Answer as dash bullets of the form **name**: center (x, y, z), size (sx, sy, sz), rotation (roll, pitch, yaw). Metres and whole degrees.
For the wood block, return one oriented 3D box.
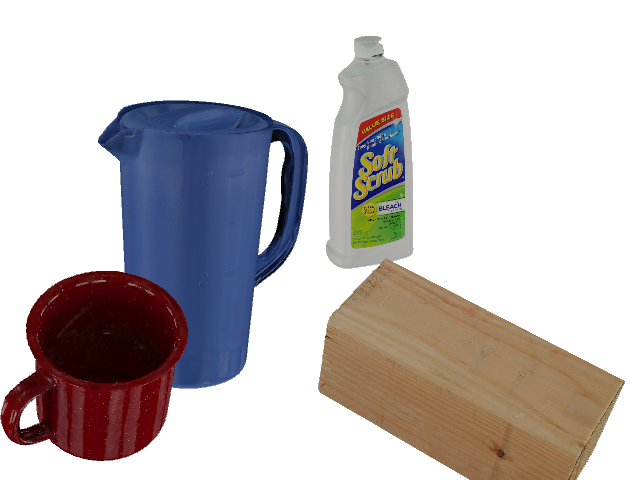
- **wood block**: center (0.110, 0.112, 0.819), size (0.206, 0.091, 0.090), rotation (28, 47, 21)

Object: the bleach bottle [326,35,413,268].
- **bleach bottle**: center (0.050, -0.098, 1.182), size (0.102, 0.251, 0.068), rotation (-10, 24, -13)

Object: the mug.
- **mug**: center (-0.139, 0.084, 0.640), size (0.093, 0.082, 0.117), rotation (37, 47, 23)

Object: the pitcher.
- **pitcher**: center (-0.104, 0.001, 0.948), size (0.149, 0.243, 0.144), rotation (9, 20, 15)
